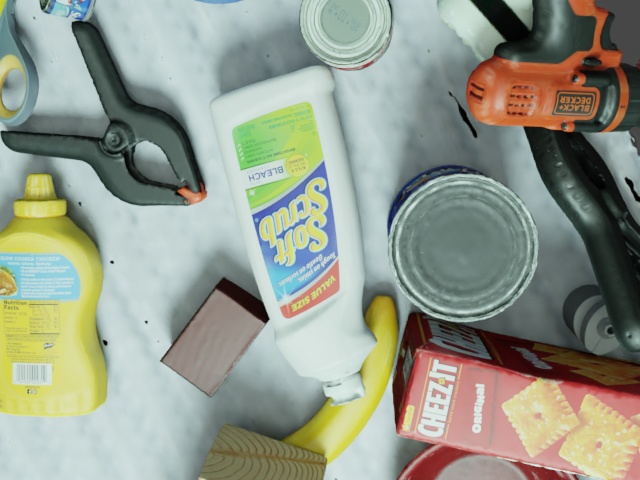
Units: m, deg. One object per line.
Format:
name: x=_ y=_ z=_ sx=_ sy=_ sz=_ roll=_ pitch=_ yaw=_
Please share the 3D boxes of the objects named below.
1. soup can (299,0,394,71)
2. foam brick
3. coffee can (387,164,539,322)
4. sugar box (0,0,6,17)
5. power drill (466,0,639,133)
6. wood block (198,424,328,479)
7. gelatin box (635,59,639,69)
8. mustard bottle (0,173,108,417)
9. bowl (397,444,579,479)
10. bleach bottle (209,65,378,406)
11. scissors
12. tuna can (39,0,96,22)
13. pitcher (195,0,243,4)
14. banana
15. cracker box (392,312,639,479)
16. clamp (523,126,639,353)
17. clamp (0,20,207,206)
soup can: x=0.021 y=-0.162 z=0.795 sx=0.068 sy=0.102 sz=0.068 roll=0 pitch=97 yaw=4
foam brick: x=-0.082 y=0.077 z=0.853 sx=0.051 sy=0.053 sz=0.078 roll=37 pitch=97 yaw=-1
coffee can: x=0.101 y=-0.002 z=0.788 sx=0.103 sy=0.140 sz=0.103 roll=0 pitch=96 yaw=4
sugar box: x=-0.264 y=-0.240 z=0.799 sx=0.048 sy=0.093 sz=0.176 roll=24 pitch=94 yaw=30
power drill: x=0.199 y=-0.165 z=0.738 sx=0.184 sy=0.057 sz=0.188 roll=-2 pitch=112 yaw=-25
wood block: x=-0.071 y=0.263 z=0.836 sx=0.091 sy=0.090 sz=0.206 roll=19 pitch=108 yaw=1
gelatin box: x=0.297 y=-0.142 z=0.815 sx=0.089 sy=0.030 sz=0.073 roll=26 pitch=98 yaw=1
mustard bottle: x=-0.222 y=0.042 z=0.856 sx=0.096 sy=0.058 sz=0.191 roll=1 pitch=97 yaw=11
bowl: x=0.132 y=0.222 z=0.854 sx=0.162 sy=0.055 sz=0.162 roll=0 pitch=96 yaw=4
bleach bottle: x=-0.005 y=0.001 z=0.822 sx=0.102 sy=0.068 sz=0.251 roll=-16 pitch=90 yaw=8
scissors: x=-0.239 y=-0.178 z=0.842 sx=0.096 sy=0.016 sz=0.202 roll=29 pitch=98 yaw=23
tuna can: x=-0.189 y=-0.211 z=0.809 sx=0.033 sy=0.086 sz=0.086 roll=6 pitch=97 yaw=-24
pitcher: x=-0.075 y=-0.257 z=0.721 sx=0.145 sy=0.243 sz=0.149 roll=21 pitch=91 yaw=3
banana: x=0.007 y=0.134 z=0.862 sx=0.069 sy=0.037 sz=0.198 roll=44 pitch=97 yaw=-2
cracker box: x=0.165 y=0.115 z=0.786 sx=0.213 sy=0.164 sz=0.072 roll=13 pitch=95 yaw=2
clamp: x=0.216 y=-0.016 z=0.804 sx=0.036 sy=0.164 sz=0.210 roll=-35 pitch=70 yaw=29
clamp: x=-0.170 y=-0.076 z=0.851 sx=0.171 sy=0.039 sz=0.120 roll=46 pitch=107 yaw=2
